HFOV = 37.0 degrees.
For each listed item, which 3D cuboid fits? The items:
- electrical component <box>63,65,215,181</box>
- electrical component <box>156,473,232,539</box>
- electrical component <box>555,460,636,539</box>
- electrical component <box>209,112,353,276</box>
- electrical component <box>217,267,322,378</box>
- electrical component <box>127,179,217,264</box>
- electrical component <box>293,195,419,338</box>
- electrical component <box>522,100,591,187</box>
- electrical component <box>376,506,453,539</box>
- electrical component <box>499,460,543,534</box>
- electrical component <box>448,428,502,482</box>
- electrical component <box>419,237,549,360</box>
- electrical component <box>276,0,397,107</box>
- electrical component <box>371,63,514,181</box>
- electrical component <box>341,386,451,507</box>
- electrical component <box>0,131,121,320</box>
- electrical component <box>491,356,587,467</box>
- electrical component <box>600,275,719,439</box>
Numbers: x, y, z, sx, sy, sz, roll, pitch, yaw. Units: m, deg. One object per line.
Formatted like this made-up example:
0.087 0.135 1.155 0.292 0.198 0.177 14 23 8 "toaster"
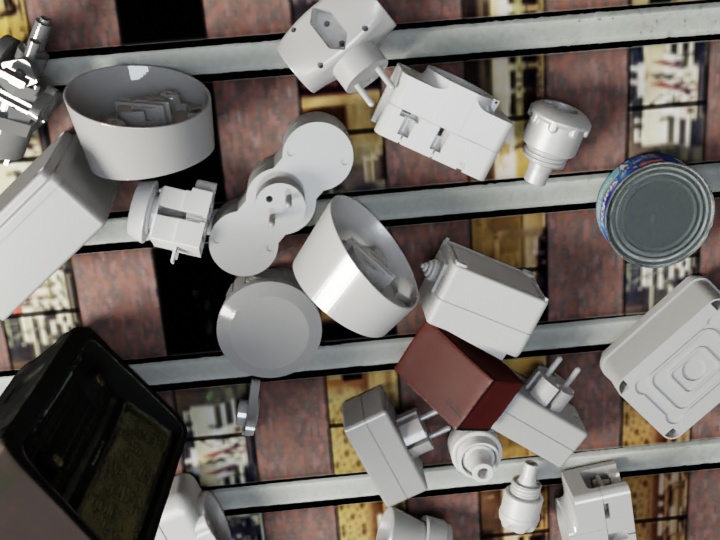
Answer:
-0.152 -0.105 0.756 0.099 0.099 0.064 -8 117 -1 "electrical component"
-0.146 0.222 0.901 0.059 0.053 0.095 -23 111 5 "electrical component"
0.203 0.218 0.926 0.056 0.050 0.089 -12 111 0 "electrical component"
-0.059 -0.051 0.793 0.052 0.073 0.138 38 104 -16 "electrical component"
-0.070 0.039 0.838 0.080 0.051 0.080 -1 111 -4 "electrical component"
-0.142 -0.040 0.803 0.055 0.048 0.066 13 79 -4 "electrical component"
0.000 0.000 0.806 0.099 0.099 0.064 34 111 -15 "electrical component"
0.142 -0.094 0.808 0.048 0.048 0.062 14 116 -9 "electrical component"
0.046 0.231 0.923 0.055 0.045 0.045 17 109 -10 "electrical component"
0.141 0.192 0.921 0.035 0.035 0.061 8 107 -7 "electrical component"
0.097 0.152 0.887 0.043 0.062 0.043 -1 111 -4 "electrical component"
0.087 0.022 0.838 0.096 0.061 0.061 22 108 -12 "electrical component"
-0.006 -0.153 0.765 0.077 0.043 0.079 -38 81 10 "electrical component"
0.061 -0.113 0.791 0.089 0.050 0.055 23 107 -12 "electrical component"
0.037 0.137 0.885 0.076 0.047 0.083 -25 110 6 "electrical component"
-0.231 -0.034 0.769 0.109 0.108 0.056 -42 111 11 "electrical component"
0.150 0.104 0.881 0.083 0.047 0.075 31 107 -14 "electrical component"
0.261 0.069 0.870 0.078 0.057 0.113 42 103 -17 "electrical component"
